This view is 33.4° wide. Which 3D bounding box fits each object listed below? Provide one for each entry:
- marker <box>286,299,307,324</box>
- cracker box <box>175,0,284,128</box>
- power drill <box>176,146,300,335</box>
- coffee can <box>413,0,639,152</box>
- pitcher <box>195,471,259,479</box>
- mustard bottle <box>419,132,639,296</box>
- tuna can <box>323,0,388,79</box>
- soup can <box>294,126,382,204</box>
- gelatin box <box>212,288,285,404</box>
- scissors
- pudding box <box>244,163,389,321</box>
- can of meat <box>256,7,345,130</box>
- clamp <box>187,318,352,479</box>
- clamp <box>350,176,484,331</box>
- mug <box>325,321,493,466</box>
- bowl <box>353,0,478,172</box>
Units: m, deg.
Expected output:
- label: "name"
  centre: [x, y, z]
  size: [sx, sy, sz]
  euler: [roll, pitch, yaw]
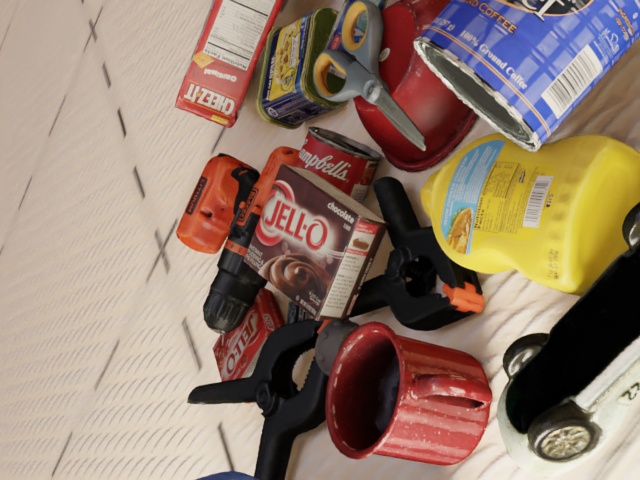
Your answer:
- label: "marker"
  centre: [-0.017, 0.042, 0.972]
  size: [0.020, 0.020, 0.121]
  euler: [-20, 59, 56]
- label: "cracker box"
  centre: [-0.081, -0.241, 1.132]
  size: [0.164, 0.072, 0.214]
  euler: [-98, 30, -71]
- label: "power drill"
  centre: [-0.083, -0.009, 1.045]
  size: [0.184, 0.057, 0.188]
  euler: [-63, 26, -2]
- label: "coffee can"
  centre: [0.141, -0.139, 0.651]
  size: [0.140, 0.102, 0.103]
  euler: [-48, 32, 3]
- label: "pitcher"
  centre: [-0.024, 0.245, 0.762]
  size: [0.243, 0.149, 0.145]
  euler: [-35, 41, 45]
- label: "mustard bottle"
  centre: [0.125, -0.023, 0.712]
  size: [0.192, 0.058, 0.096]
  euler: [14, 87, 61]
- label: "tuna can"
  centre: [0.030, -0.186, 0.951]
  size: [0.086, 0.034, 0.086]
  euler: [-162, 97, -89]
- label: "soup can"
  centre: [0.003, -0.039, 0.925]
  size: [0.102, 0.068, 0.069]
  euler: [-67, 29, 14]
- label: "gelatin box"
  centre: [-0.067, 0.099, 1.019]
  size: [0.089, 0.030, 0.073]
  euler: [-59, 32, 27]
- label: "scissors"
  centre: [0.047, -0.135, 0.832]
  size: [0.202, 0.016, 0.096]
  euler: [34, 106, 60]
- label: "pudding box"
  centre: [-0.006, 0.001, 0.852]
  size: [0.114, 0.039, 0.090]
  euler: [35, 110, 44]
- label: "can of meat"
  centre: [-0.012, -0.166, 1.028]
  size: [0.084, 0.057, 0.102]
  euler: [-12, 65, 57]
- label: "clamp"
  centre: [-0.043, 0.135, 0.933]
  size: [0.165, 0.036, 0.210]
  euler: [52, 121, 38]
- label: "clamp"
  centre: [0.070, 0.012, 0.815]
  size: [0.172, 0.039, 0.120]
  euler: [12, 91, 59]
- label: "mug"
  centre: [0.068, 0.106, 0.722]
  size: [0.117, 0.081, 0.093]
  euler: [-27, 53, 54]
- label: "bowl"
  centre: [0.073, -0.140, 0.866]
  size: [0.162, 0.055, 0.162]
  euler: [-35, 47, 48]
